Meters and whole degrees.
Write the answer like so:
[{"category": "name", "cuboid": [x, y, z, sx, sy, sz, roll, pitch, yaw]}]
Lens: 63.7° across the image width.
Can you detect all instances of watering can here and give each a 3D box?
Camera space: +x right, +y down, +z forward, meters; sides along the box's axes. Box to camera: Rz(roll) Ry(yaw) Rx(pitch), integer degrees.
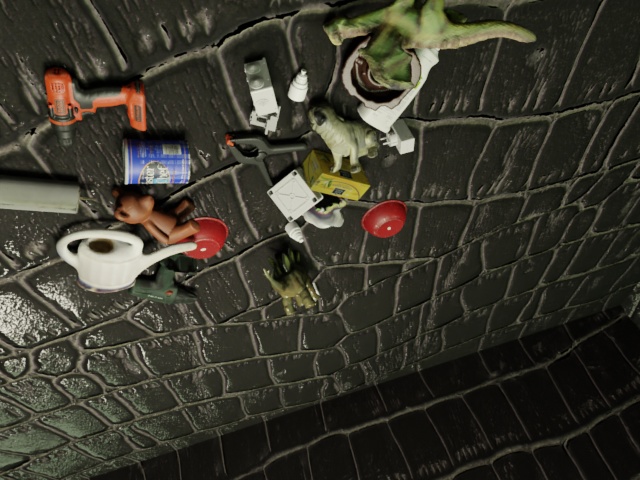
[{"category": "watering can", "cuboid": [-0.527, 0.055, 1.404, 0.347, 0.106, 0.219, 7, 137, -22]}]

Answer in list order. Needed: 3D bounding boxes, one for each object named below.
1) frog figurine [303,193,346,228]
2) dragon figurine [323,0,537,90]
[{"category": "frog figurine", "cuboid": [0.005, -0.076, 1.510, 0.137, 0.125, 0.156, 18, 150, 4]}, {"category": "dragon figurine", "cuboid": [0.193, -0.394, 1.030, 0.245, 0.413, 0.120, -59, 161, -11]}]
